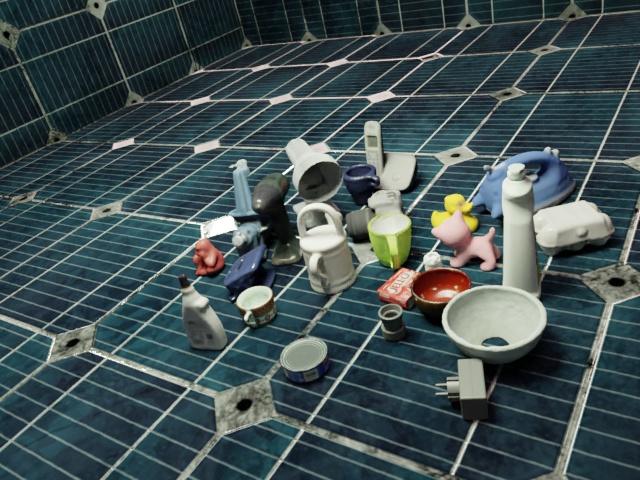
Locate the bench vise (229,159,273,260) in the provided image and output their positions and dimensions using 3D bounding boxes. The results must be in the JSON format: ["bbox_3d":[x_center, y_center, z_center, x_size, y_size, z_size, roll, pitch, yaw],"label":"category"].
[{"bbox_3d":[-0.164,-0.071,1.378,0.121,0.220,0.207,-15,30,-1],"label":"bench vise"}]

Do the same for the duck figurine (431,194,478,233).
[{"bbox_3d":[0.303,-0.063,1.302,0.104,0.086,0.078,2,34,26],"label":"duck figurine"}]

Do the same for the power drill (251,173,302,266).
[{"bbox_3d":[-0.099,-0.050,1.327,0.075,0.209,0.229,-9,30,9],"label":"power drill"}]

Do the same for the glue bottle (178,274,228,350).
[{"bbox_3d":[-0.237,0.137,1.103,0.078,0.173,0.037,-1,33,22],"label":"glue bottle"}]

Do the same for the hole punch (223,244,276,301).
[{"bbox_3d":[-0.161,0.070,1.268,0.101,0.091,0.108,-6,31,14],"label":"hole punch"}]

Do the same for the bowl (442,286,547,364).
[{"bbox_3d":[0.291,0.152,0.954,0.167,0.075,0.167,-10,30,6],"label":"bowl"}]

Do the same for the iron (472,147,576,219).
[{"bbox_3d":[0.476,-0.143,1.307,0.258,0.142,0.118,-22,31,-13],"label":"iron"}]

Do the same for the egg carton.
[{"bbox_3d":[0.508,-0.024,1.165,0.150,0.069,0.107,-13,30,2],"label":"egg carton"}]

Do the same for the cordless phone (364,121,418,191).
[{"bbox_3d":[0.182,-0.225,1.526,0.147,0.185,0.094,8,37,33],"label":"cordless phone"}]

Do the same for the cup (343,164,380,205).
[{"bbox_3d":[0.119,-0.138,1.498,0.092,0.095,0.117,-33,35,-29],"label":"cup"}]

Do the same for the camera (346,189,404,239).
[{"bbox_3d":[0.130,-0.060,1.355,0.136,0.101,0.143,-10,30,7],"label":"camera"}]

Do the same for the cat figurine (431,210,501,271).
[{"bbox_3d":[0.298,-0.004,1.172,0.127,0.118,0.067,3,34,27],"label":"cat figurine"}]

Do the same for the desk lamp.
[{"bbox_3d":[-0.021,-0.140,1.439,0.118,0.214,0.202,-22,31,-13],"label":"desk lamp"}]

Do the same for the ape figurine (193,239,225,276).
[{"bbox_3d":[-0.271,0.038,1.367,0.076,0.092,0.077,-23,31,-16],"label":"ape figurine"}]

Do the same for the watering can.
[{"bbox_3d":[0.009,0.004,1.203,0.101,0.194,0.172,-13,30,2],"label":"watering can"}]
